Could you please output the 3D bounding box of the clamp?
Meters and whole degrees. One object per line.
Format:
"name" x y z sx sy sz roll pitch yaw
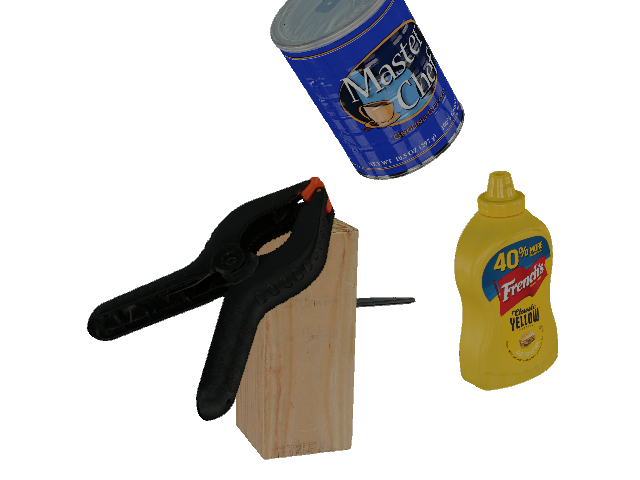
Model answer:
"clamp" -0.047 0.031 0.648 0.120 0.171 0.039 41 -16 34

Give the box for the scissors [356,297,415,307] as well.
"scissors" 0.006 0.078 1.186 0.202 0.016 0.096 3 22 2

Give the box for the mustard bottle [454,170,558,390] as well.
"mustard bottle" 0.164 0.031 0.949 0.096 0.191 0.058 -17 22 -26

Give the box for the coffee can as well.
"coffee can" 0.039 -0.133 0.842 0.103 0.102 0.140 0 -42 40

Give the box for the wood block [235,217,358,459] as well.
"wood block" -0.023 0.085 0.985 0.090 0.206 0.091 -3 13 -20
